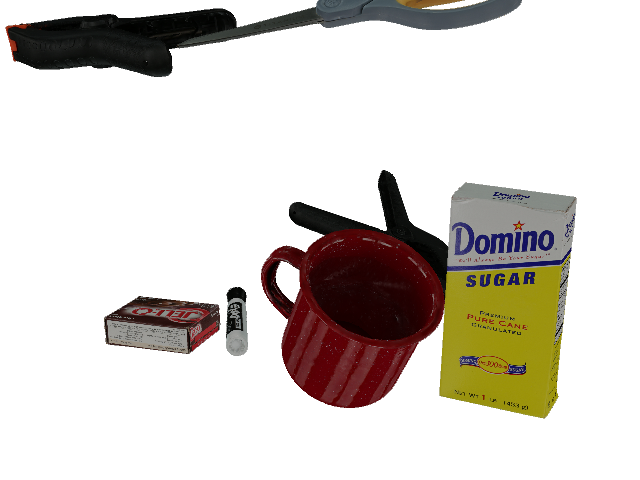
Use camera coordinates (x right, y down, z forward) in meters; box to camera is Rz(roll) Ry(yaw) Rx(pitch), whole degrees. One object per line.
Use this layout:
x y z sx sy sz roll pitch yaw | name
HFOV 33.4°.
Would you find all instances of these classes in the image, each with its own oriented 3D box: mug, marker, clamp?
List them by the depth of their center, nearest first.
0.012 0.047 0.684 0.117 0.082 0.093 30 46 9 | mug
-0.150 -0.150 0.792 0.172 0.039 0.120 10 22 27 | clamp
-0.076 0.071 0.964 0.020 0.020 0.121 0 19 -5 | marker
0.074 0.003 1.200 0.164 0.036 0.210 -16 51 -35 | clamp

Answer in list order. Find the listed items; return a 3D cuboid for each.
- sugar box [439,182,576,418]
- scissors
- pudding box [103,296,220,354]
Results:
0.147 0.048 0.852 0.093 0.176 0.048 9 23 23 | sugar box
0.020 -0.148 0.635 0.202 0.016 0.096 0 45 20 | scissors
-0.189 0.100 1.280 0.114 0.039 0.090 3 14 18 | pudding box
